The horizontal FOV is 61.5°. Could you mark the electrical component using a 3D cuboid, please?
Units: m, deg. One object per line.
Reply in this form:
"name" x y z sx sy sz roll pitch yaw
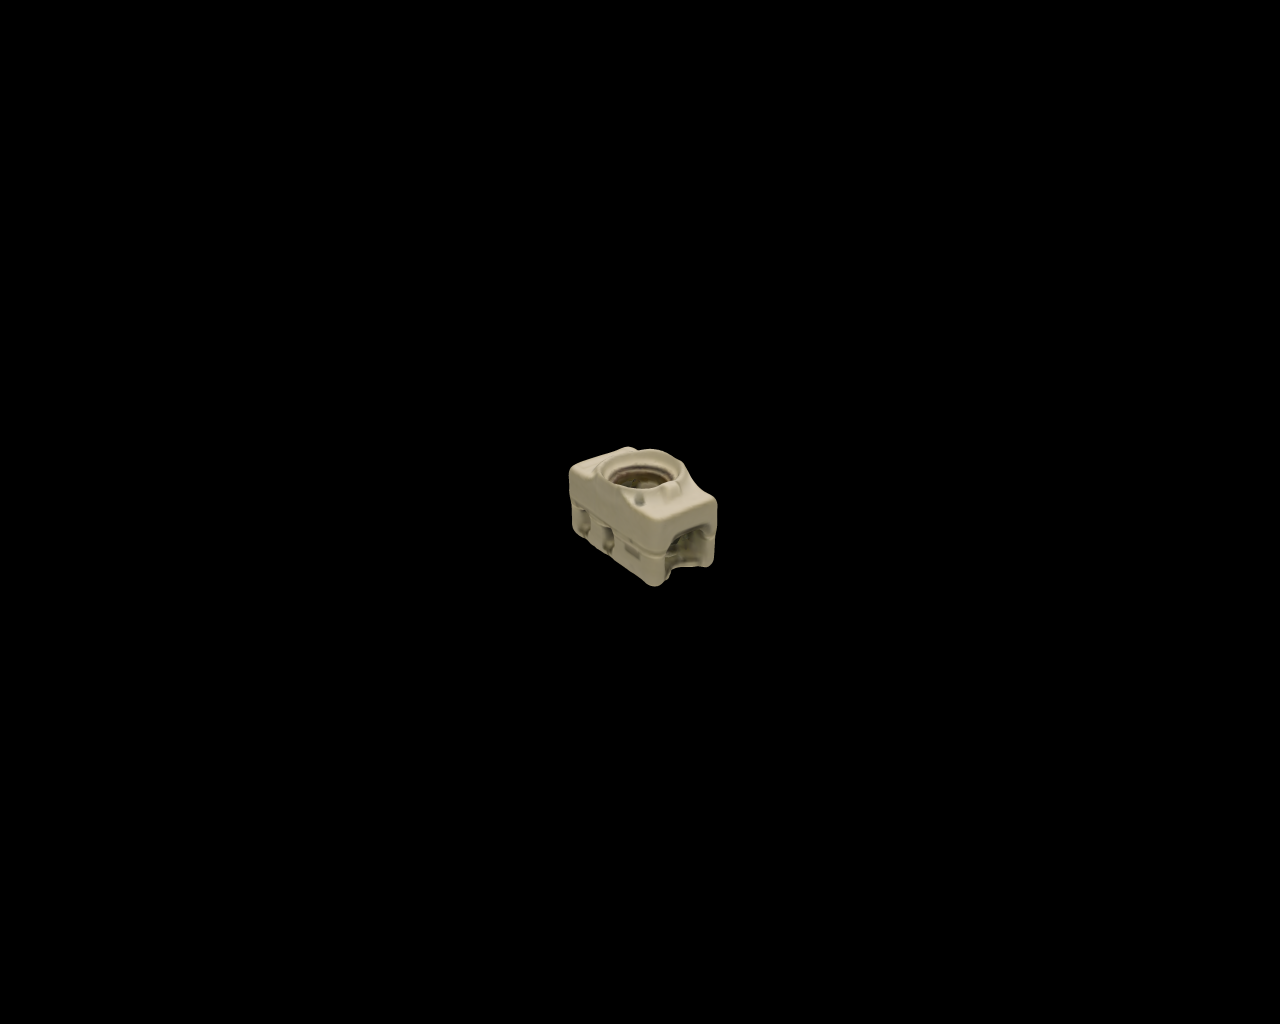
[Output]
"electrical component" 0.001 -0.003 0.650 0.050 0.055 0.089 -20 35 -31
